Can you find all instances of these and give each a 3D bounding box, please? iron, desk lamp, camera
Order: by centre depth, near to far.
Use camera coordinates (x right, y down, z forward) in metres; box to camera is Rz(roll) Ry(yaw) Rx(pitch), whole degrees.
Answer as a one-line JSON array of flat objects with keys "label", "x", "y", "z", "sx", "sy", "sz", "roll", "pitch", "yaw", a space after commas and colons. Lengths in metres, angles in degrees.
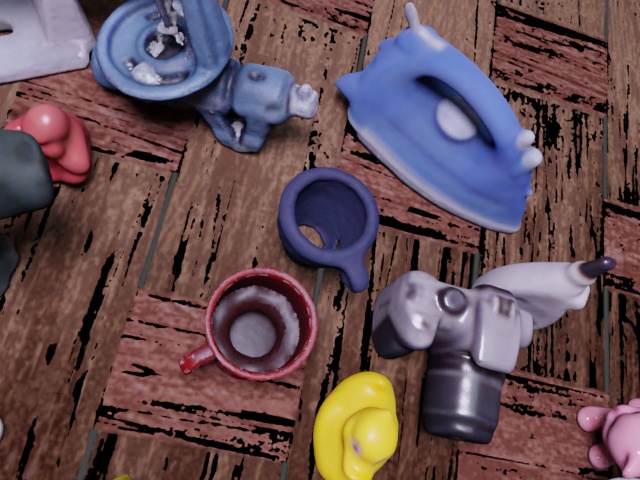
[{"label": "desk lamp", "x": -0.238, "y": -0.238, "z": 0.480, "sx": 0.204, "sy": 0.213, "sz": 0.118, "roll": -21, "pitch": 79, "yaw": -21}, {"label": "camera", "x": 0.125, "y": 0.111, "z": 0.531, "sx": 0.143, "sy": 0.100, "sz": 0.137, "roll": 17, "pitch": 69, "yaw": -10}, {"label": "iron", "x": 0.146, "y": -0.120, "z": 0.591, "sx": 0.258, "sy": 0.141, "sz": 0.119, "roll": 43, "pitch": 66, "yaw": 1}]

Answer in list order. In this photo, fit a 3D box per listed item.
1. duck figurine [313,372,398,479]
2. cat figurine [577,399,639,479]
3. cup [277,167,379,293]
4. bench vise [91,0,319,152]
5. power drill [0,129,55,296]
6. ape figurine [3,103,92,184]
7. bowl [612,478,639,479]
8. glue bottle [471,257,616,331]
[{"label": "duck figurine", "x": 0.041, "y": 0.164, "z": 0.497, "sx": 0.077, "sy": 0.086, "sz": 0.105, "roll": 26, "pitch": 67, "yaw": -6}, {"label": "cat figurine", "x": 0.318, "y": 0.189, "z": 0.552, "sx": 0.128, "sy": 0.117, "sz": 0.067, "roll": -5, "pitch": 74, "yaw": -17}, {"label": "cup", "x": 0.005, "y": 0.002, "z": 0.535, "sx": 0.092, "sy": 0.095, "sz": 0.118, "roll": -22, "pitch": 79, "yaw": -21}, {"label": "bench vise", "x": -0.096, "y": -0.177, "z": 0.498, "sx": 0.208, "sy": 0.219, "sz": 0.121, "roll": 3, "pitch": 71, "yaw": -15}, {"label": "power drill", "x": -0.297, "y": -0.002, "z": 0.388, "sx": 0.230, "sy": 0.208, "sz": 0.075, "roll": -21, "pitch": 79, "yaw": -21}, {"label": "ape figurine", "x": -0.235, "y": -0.087, "z": 0.497, "sx": 0.078, "sy": 0.092, "sz": 0.076, "roll": 37, "pitch": 66, "yaw": -1}, {"label": "bowl", "x": 0.270, "y": 0.304, "z": 0.523, "sx": 0.168, "sy": 0.074, "sz": 0.167, "roll": 5, "pitch": 71, "yaw": -14}, {"label": "glue bottle", "x": 0.213, "y": 0.045, "z": 0.539, "sx": 0.078, "sy": 0.173, "sz": 0.037, "roll": 31, "pitch": 67, "yaw": -4}]
